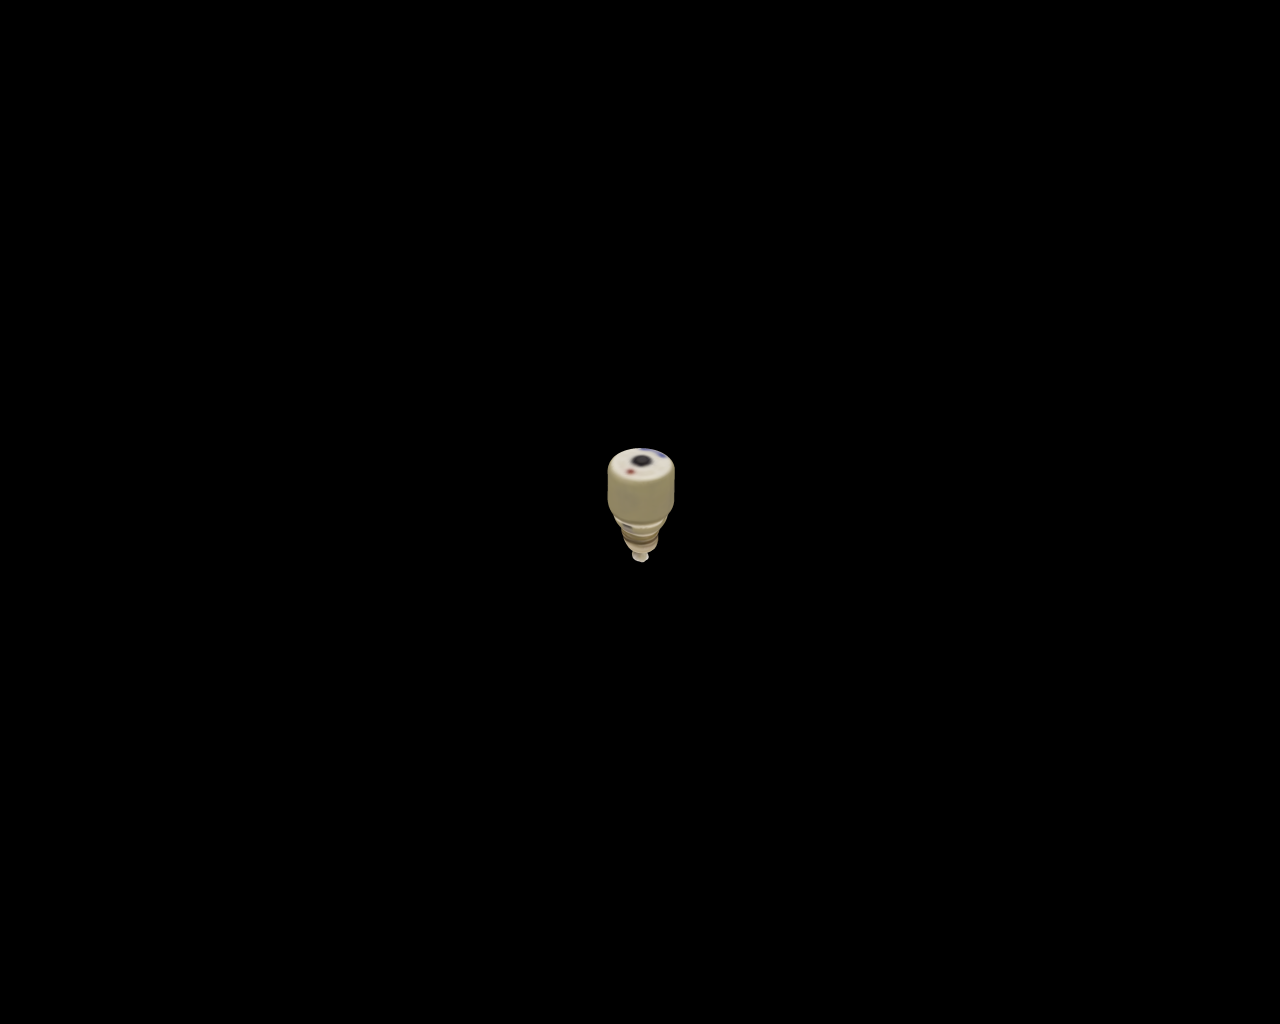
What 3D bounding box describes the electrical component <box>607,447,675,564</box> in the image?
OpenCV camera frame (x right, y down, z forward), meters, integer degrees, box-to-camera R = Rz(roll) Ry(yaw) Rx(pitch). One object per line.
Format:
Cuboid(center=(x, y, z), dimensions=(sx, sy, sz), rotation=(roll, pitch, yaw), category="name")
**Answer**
Cuboid(center=(0.001, -0.003, 0.650), dimensions=(0.040, 0.078, 0.040), rotation=(0, 36, 0), category="electrical component")
